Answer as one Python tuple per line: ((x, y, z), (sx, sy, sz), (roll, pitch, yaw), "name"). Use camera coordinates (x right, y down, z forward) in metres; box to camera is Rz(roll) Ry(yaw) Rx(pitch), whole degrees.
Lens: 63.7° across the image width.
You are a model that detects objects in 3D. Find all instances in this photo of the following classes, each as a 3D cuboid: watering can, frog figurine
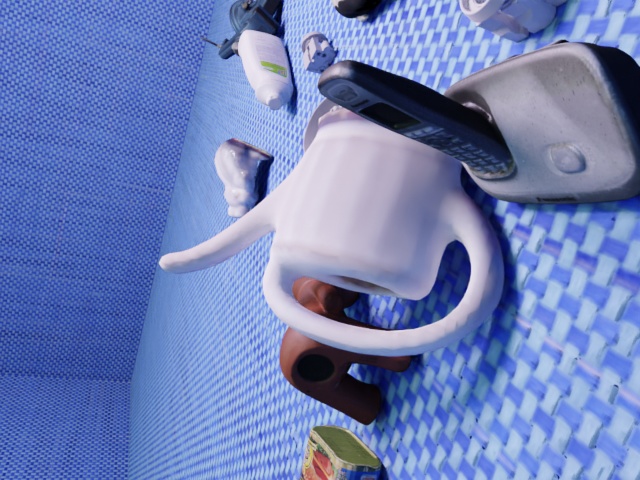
((0.001, -0.024, 0.486), (0.349, 0.102, 0.227), (12, 74, 30), "watering can")
((-0.178, -0.132, 1.100), (0.139, 0.122, 0.159), (29, 96, 47), "frog figurine")
